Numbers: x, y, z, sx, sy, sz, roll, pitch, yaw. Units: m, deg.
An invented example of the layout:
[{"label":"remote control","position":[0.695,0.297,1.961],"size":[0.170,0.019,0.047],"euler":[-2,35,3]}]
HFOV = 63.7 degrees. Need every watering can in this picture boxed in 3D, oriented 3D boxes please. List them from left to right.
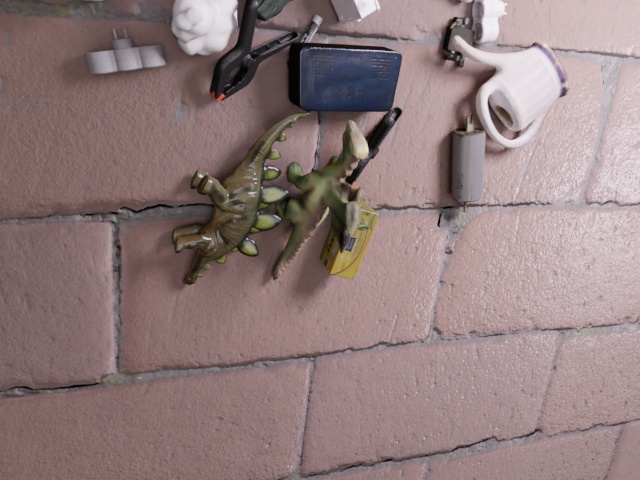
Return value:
[{"label":"watering can","position":[0.445,-0.372,1.186],"size":[0.224,0.105,0.342],"euler":[-40,122,-2]}]

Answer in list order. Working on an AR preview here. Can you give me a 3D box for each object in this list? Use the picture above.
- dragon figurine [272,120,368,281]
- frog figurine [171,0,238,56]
[{"label":"dragon figurine","position":[0.003,-0.055,1.092],"size":[0.122,0.246,0.406],"euler":[12,104,-26]},{"label":"frog figurine","position":[-0.206,-0.399,0.936],"size":[0.137,0.162,0.121],"euler":[-42,118,1]}]
